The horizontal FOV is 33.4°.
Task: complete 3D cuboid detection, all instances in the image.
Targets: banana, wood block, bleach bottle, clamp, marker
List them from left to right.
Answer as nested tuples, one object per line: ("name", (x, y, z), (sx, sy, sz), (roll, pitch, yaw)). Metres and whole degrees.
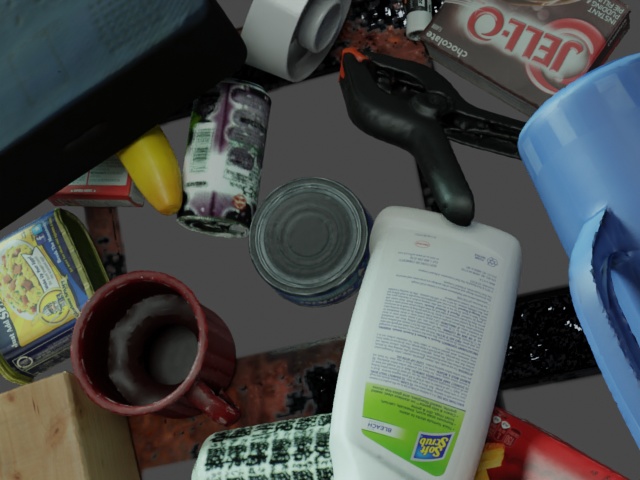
("wood block", (-0.163, 0.201, 0.684), (0.090, 0.090, 0.206), (-20, 71, 9))
("banana", (-0.163, -0.082, 0.758), (0.198, 0.037, 0.069), (25, 85, 24))
("bleach bottle", (0.046, 0.095, 0.613), (0.103, 0.068, 0.250), (13, 51, 12))
("marker", (0.071, -0.203, 0.772), (0.020, 0.020, 0.121), (-3, 74, 14))
("clamp", (0.084, -0.079, 0.713), (0.120, 0.039, 0.172), (-16, 50, -35))

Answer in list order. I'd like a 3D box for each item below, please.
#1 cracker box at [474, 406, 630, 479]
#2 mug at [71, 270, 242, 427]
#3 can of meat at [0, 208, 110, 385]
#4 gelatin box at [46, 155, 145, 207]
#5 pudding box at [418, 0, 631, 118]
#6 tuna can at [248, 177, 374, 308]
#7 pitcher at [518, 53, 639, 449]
("cracker box", (0.095, 0.211, 0.573), (0.072, 0.164, 0.213), (37, 85, -23))
("mug", (-0.096, 0.081, 0.704), (0.117, 0.081, 0.093), (36, 86, 21))
("can of meat", (-0.196, 0.038, 0.757), (0.084, 0.057, 0.102), (-29, 70, 3))
("gelatin box", (-0.162, -0.069, 0.792), (0.073, 0.030, 0.089), (1, 73, 16))
("pudding box", (0.138, -0.141, 0.726), (0.114, 0.039, 0.090), (34, 86, 21))
("tuna can", (-0.005, 0.001, 0.727), (0.086, 0.033, 0.086), (-4, 74, 13))
("pitcher", (0.204, 0.020, 0.596), (0.145, 0.149, 0.243), (-27, 73, 5))
